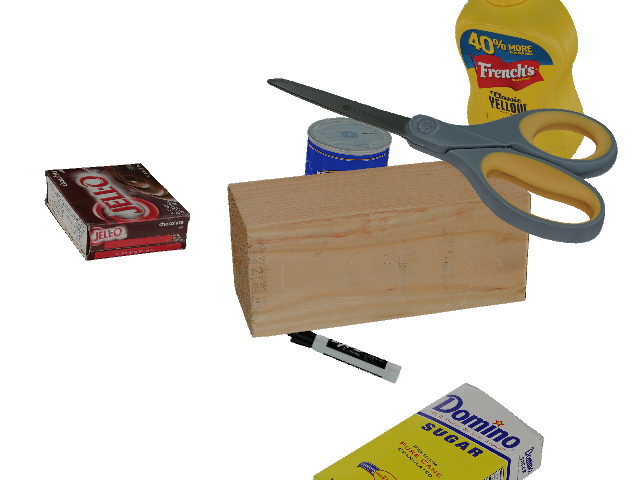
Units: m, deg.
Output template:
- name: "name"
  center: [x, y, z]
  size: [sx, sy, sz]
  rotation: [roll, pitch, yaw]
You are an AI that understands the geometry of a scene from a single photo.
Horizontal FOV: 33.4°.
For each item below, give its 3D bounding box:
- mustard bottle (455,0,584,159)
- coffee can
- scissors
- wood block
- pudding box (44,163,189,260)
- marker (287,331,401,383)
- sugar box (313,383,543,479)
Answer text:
- name: "mustard bottle"
  center: [0.156, -0.148, 0.847]
  size: [0.096, 0.058, 0.191]
  rotation: [20, -33, 31]
- name: "coffee can"
  center: [0.029, -0.069, 1.324]
  size: [0.103, 0.140, 0.103]
  rotation: [4, 28, -2]
- name: "scissors"
  center: [0.076, -0.066, 0.591]
  size: [0.202, 0.016, 0.096]
  rotation: [35, 57, 24]
- name: "wood block"
  center: [0.041, 0.002, 0.795]
  size: [0.206, 0.090, 0.091]
  rotation: [-7, 24, -11]
- name: "pudding box"
  center: [-0.175, -0.026, 0.909]
  size: [0.089, 0.039, 0.114]
  rotation: [-6, 28, -32]
- name: "marker"
  center: [0.023, 0.115, 1.090]
  size: [0.121, 0.020, 0.020]
  rotation: [22, 2, 5]
- name: "sugar box"
  center: [0.091, 0.191, 0.885]
  size: [0.176, 0.048, 0.093]
  rotation: [-28, 42, -28]
